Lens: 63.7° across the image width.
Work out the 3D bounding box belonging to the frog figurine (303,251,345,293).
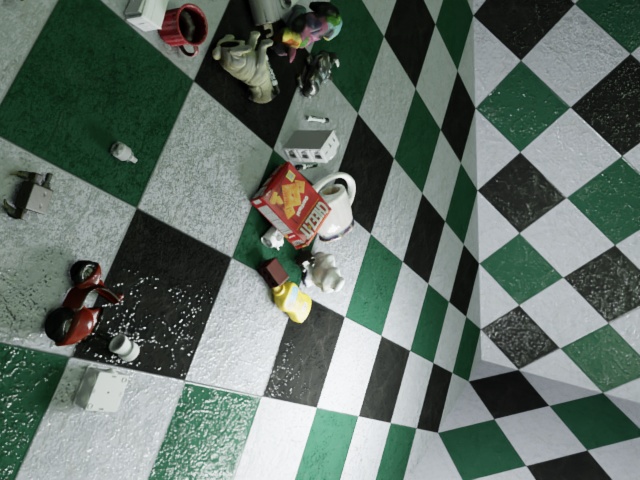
[{"bbox_3d":[0.025,0.112,1.747,0.122,0.160,0.137,5,93,-56],"label":"frog figurine"}]

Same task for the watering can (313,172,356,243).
[{"bbox_3d":[0.005,-0.088,1.743,0.353,0.104,0.220,-37,124,-31],"label":"watering can"}]
